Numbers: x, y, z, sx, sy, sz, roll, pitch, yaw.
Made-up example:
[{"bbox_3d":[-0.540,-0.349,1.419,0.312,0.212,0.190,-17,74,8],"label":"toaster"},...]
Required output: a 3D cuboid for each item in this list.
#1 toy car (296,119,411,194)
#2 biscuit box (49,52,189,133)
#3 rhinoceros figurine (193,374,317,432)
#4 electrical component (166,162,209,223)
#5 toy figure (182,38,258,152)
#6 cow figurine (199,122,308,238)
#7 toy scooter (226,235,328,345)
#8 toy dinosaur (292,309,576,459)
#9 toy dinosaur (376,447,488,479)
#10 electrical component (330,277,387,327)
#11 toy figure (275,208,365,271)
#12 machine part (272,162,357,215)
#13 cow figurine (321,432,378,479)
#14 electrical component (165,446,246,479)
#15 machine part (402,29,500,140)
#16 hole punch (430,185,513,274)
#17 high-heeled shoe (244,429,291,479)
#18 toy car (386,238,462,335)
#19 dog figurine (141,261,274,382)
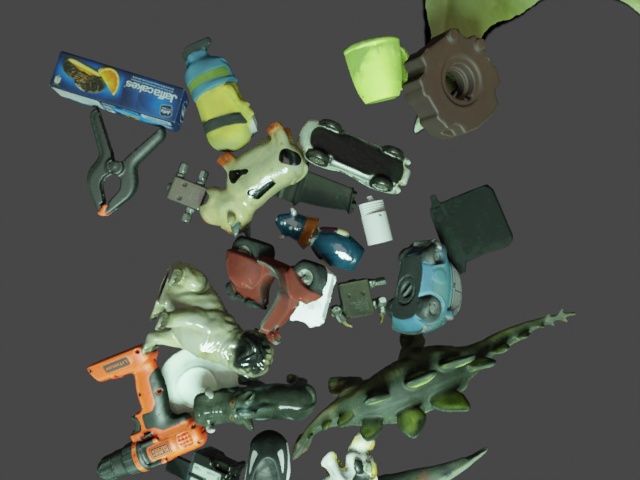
[{"bbox_3d":[0.058,-0.141,0.908,0.202,0.056,0.073,22,79,-7],"label":"toy car"},{"bbox_3d":[-0.317,-0.236,0.864,0.203,0.059,0.062,16,85,-6],"label":"biscuit box"},{"bbox_3d":[-0.101,0.258,0.840,0.190,0.112,0.073,1,93,-15],"label":"rhinoceros figurine"},{"bbox_3d":[-0.221,-0.077,0.887,0.063,0.021,0.094,20,86,-5],"label":"electrical component"},{"bbox_3d":[-0.168,-0.230,0.873,0.089,0.082,0.180,-29,95,4],"label":"toy figure"},{"bbox_3d":[-0.109,-0.086,0.866,0.195,0.085,0.127,-31,80,8],"label":"cow figurine"},{"bbox_3d":[-0.080,0.077,0.813,0.184,0.075,0.135,21,94,32],"label":"toy scooter"},{"bbox_3d":[0.161,0.215,0.831,0.471,0.198,0.105,-30,94,-6],"label":"toy dinosaur"},{"bbox_3d":[0.093,0.465,0.857,0.192,0.131,0.405,33,78,-5],"label":"toy dinosaur"},{"bbox_3d":[0.066,0.104,0.901,0.102,0.045,0.078,-4,89,-7],"label":"electrical component"},{"bbox_3d":[-0.003,-0.001,0.893,0.154,0.058,0.064,29,79,0],"label":"toy figure"},{"bbox_3d":[-0.004,-0.085,0.904,0.139,0.039,0.084,20,80,1],"label":"machine part"},{"bbox_3d":[0.038,0.381,0.832,0.167,0.068,0.098,-43,52,-8],"label":"cow figurine"},{"bbox_3d":[-0.184,0.371,0.853,0.119,0.047,0.074,7,83,26],"label":"electrical component"},{"bbox_3d":[0.225,-0.262,0.907,0.179,0.056,0.179,0,91,-26],"label":"machine part"},{"bbox_3d":[0.259,-0.029,0.919,0.116,0.092,0.142,-22,93,23],"label":"hole punch"},{"bbox_3d":[-0.085,0.411,0.818,0.086,0.145,0.248,3,85,-6],"label":"high-heeled shoe"},{"bbox_3d":[0.183,0.084,0.895,0.103,0.109,0.161,19,74,-27],"label":"toy car"},{"bbox_3d":[-0.163,0.123,0.848,0.190,0.121,0.172,20,55,-21],"label":"dog figurine"}]
